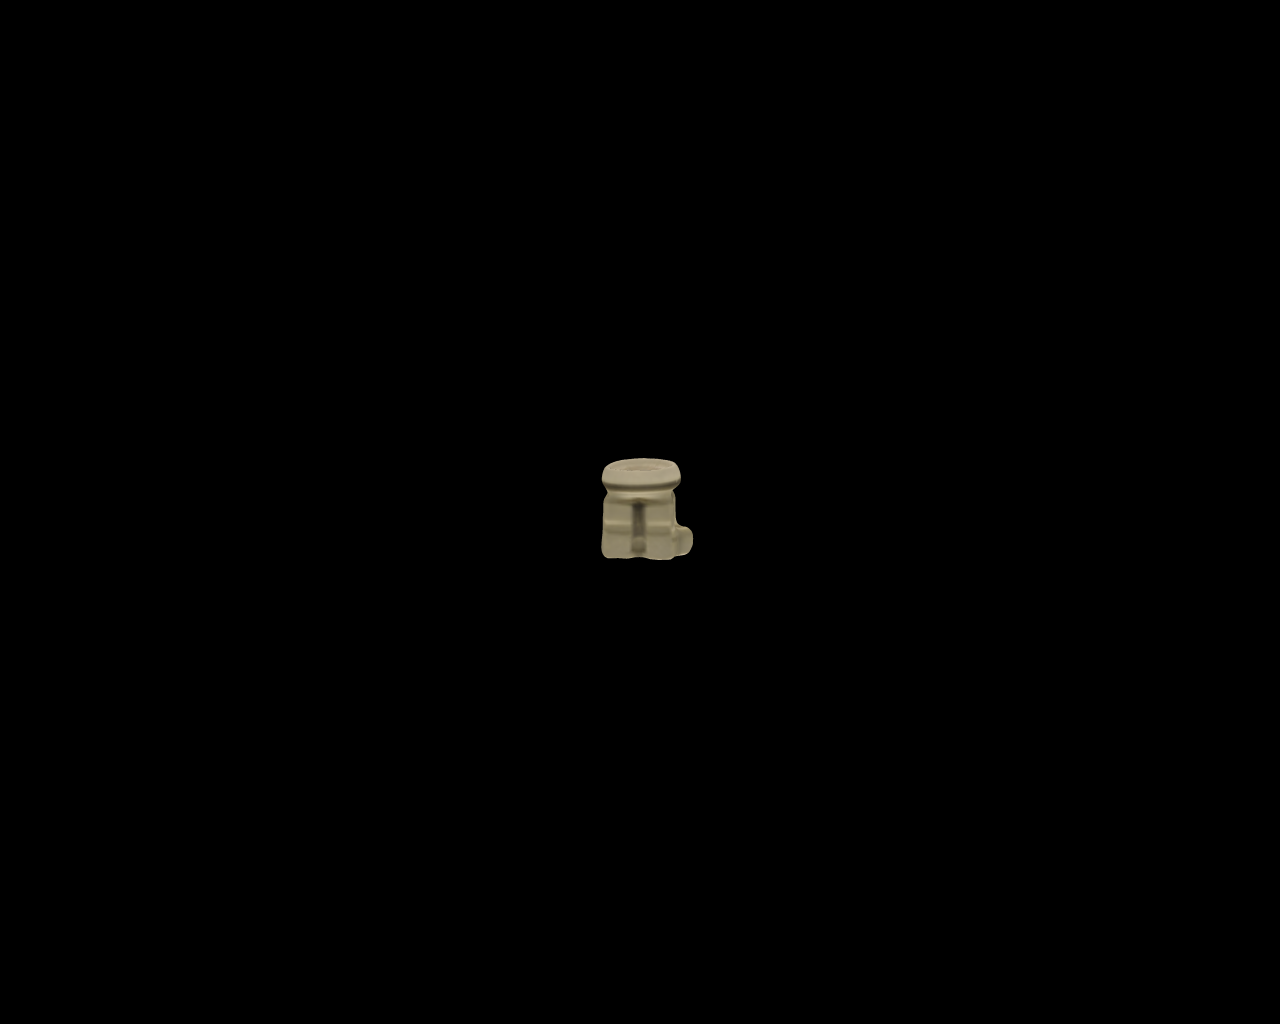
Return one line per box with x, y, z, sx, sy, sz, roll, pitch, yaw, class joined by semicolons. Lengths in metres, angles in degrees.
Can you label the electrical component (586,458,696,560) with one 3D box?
0.001;-0.003;0.650;0.066;0.055;0.048;0;12;2;electrical component
